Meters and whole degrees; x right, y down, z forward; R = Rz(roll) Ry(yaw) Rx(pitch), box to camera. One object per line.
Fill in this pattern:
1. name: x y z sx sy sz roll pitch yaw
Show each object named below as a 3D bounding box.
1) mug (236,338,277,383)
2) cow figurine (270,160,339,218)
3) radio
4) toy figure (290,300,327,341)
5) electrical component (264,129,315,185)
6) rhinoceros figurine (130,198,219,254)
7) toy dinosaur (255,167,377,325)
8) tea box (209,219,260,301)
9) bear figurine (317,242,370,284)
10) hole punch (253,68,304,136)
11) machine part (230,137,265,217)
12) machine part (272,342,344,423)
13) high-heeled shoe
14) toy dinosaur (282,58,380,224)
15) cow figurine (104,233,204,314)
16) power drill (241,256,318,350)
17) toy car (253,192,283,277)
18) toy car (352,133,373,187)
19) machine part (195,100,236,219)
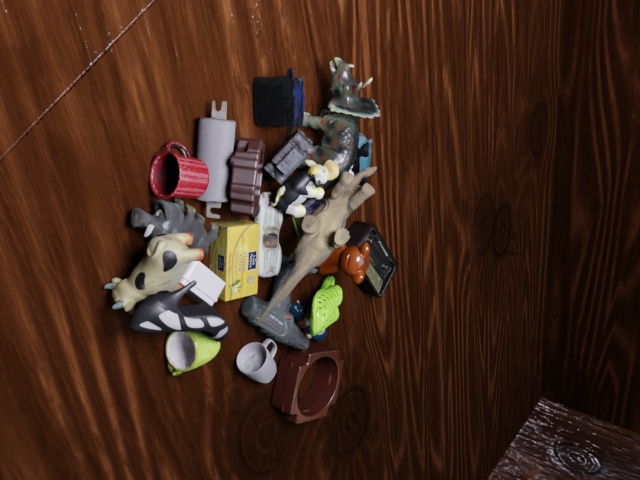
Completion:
1. mug: -0.146 0.304 1.344 0.109 0.081 0.107 -59 149 -26
2. cow figurine: -0.038 -0.128 1.225 0.167 0.068 0.098 -43 147 24
3. radio: 0.144 0.056 1.605 0.131 0.073 0.229 -55 136 -23
4. toy figure: -0.031 0.220 1.466 0.154 0.058 0.064 53 26 -41
5. electrical component: -0.069 -0.188 1.213 0.058 0.134 0.115 41 104 -12
6. rhinoceros figurine: -0.293 -0.026 1.078 0.112 0.073 0.190 -58 143 0
7. toy dinosaur: -0.003 -0.004 1.242 0.105 0.198 0.471 38 66 0
8. tea box: -0.194 0.043 1.212 0.098 0.068 0.169 -11 108 -47
9. bear figurine: 0.070 0.043 1.420 0.132 0.196 0.120 2 97 -50
10. hole punch: -0.079 -0.311 1.211 0.092 0.116 0.142 -17 114 -55
11. machine part: -0.155 -0.133 1.147 0.179 0.056 0.179 -170 -93 -89
12. machine part: -0.033 0.391 1.490 0.201 0.087 0.201 6 98 -50
13. high-heeled shoe: -0.269 0.175 1.054 0.145 0.086 0.248 -40 143 -21
14. toy dinosaur: 0.030 -0.219 1.301 0.131 0.192 0.404 12 90 -48
15. cow figurine: -0.321 0.070 1.018 0.127 0.086 0.195 6 130 -46
16. power drill: -0.081 0.154 1.358 0.232 0.086 0.207 30 82 -37
17. toy car: -0.127 -0.012 1.270 0.073 0.056 0.201 0 93 -49
18. toy car: 0.093 -0.228 1.444 0.103 0.109 0.161 -59 149 -45
19. machine part: -0.219 -0.165 1.114 0.079 0.079 0.243 -7 107 -48
